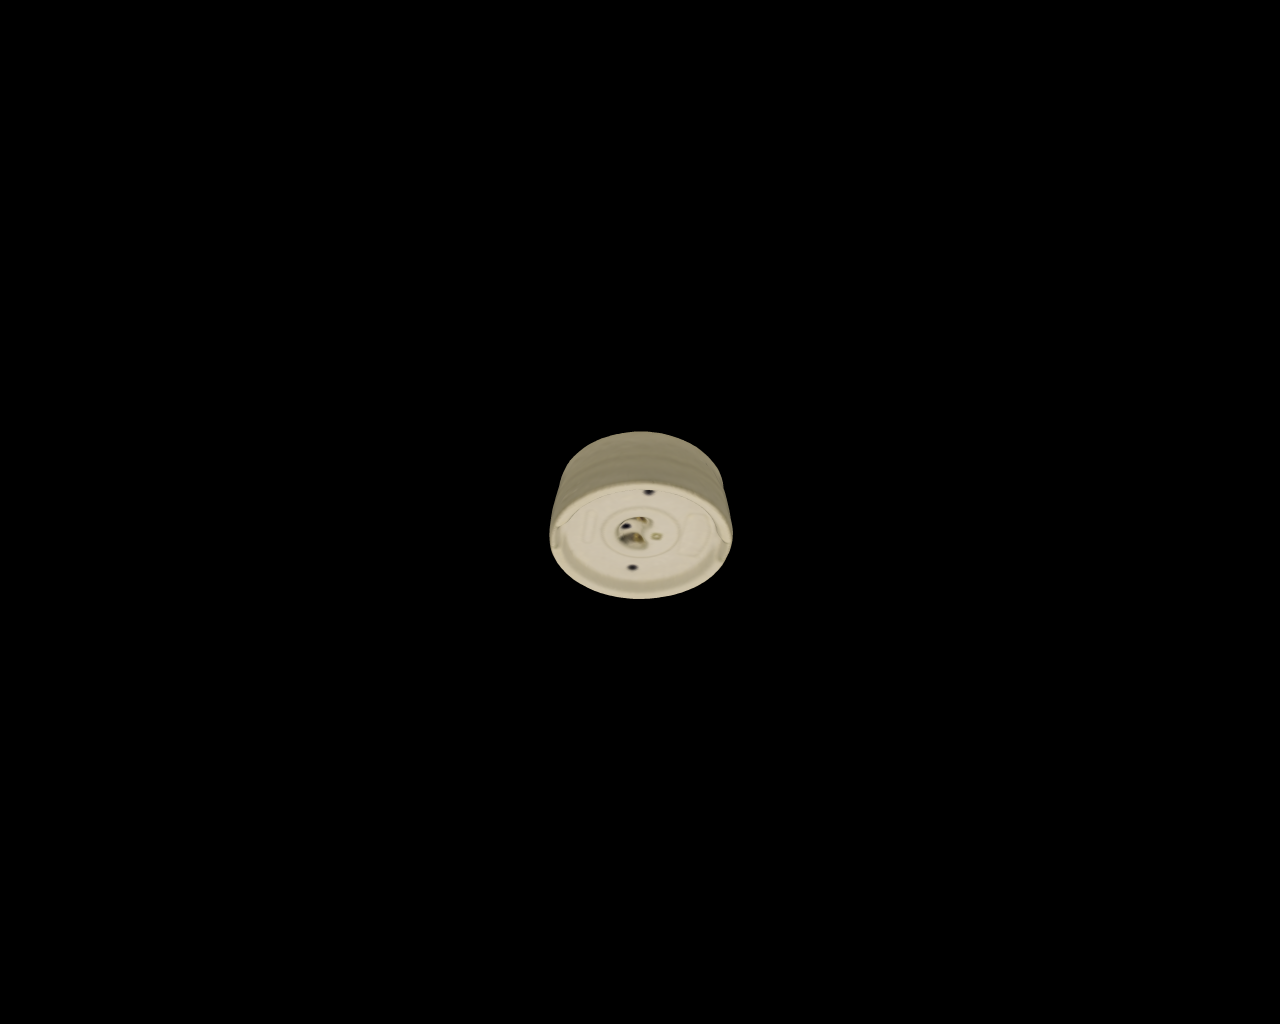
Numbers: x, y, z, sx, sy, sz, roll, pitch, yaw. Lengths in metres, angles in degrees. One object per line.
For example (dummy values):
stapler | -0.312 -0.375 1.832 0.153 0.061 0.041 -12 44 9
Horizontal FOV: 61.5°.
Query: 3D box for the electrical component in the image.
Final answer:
electrical component | 0.001 -0.003 0.650 0.108 0.060 0.108 0 -42 0
